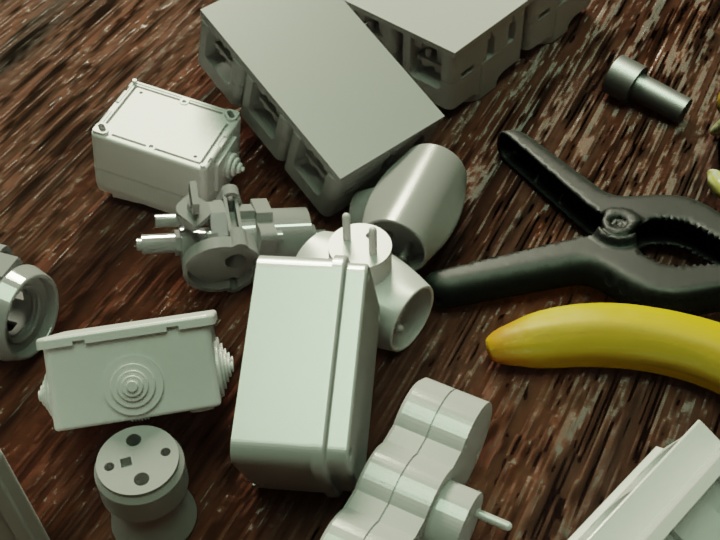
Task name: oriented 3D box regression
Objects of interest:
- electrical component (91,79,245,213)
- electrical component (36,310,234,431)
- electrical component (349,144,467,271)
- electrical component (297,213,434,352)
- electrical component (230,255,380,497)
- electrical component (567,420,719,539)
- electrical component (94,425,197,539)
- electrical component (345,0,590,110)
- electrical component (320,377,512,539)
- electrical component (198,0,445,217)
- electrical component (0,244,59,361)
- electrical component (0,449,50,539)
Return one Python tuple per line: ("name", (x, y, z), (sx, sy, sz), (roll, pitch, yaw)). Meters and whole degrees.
("electrical component", (-0.122, -0.075, 0.721), (0.096, 0.061, 0.061), (18, 49, 8))
("electrical component", (-0.118, 0.052, 0.575), (0.100, 0.100, 0.048), (-8, 90, -7))
("electrical component", (0.020, -0.037, 0.682), (0.079, 0.043, 0.077), (-11, 36, 37))
("electrical component", (0.000, 0.000, 0.630), (0.077, 0.079, 0.044), (29, 53, 26))
("electrical component", (-0.025, 0.055, 0.560), (0.057, 0.078, 0.113), (3, 67, 8))
("electrical component", (0.137, 0.137, 0.506), (0.121, 0.078, 0.063), (-37, 78, -29))
("electrical component", (-0.108, 0.111, 0.543), (0.045, 0.055, 0.045), (-1, 46, 1))
("electrical component", (0.088, -0.205, 0.836), (0.105, 0.060, 0.186), (32, 55, 28))
("electrical component", (0.037, 0.121, 0.532), (0.074, 0.052, 0.138), (20, 50, 19))
("electrical component", (-0.030, -0.121, 0.722), (0.089, 0.061, 0.150), (-33, 75, -24))
("electrical component", (-0.215, 0.021, 0.630), (0.057, 0.058, 0.078), (13, 48, 17))
("electrical component", (-0.210, 0.101, 0.518), (0.109, 0.108, 0.056), (35, 59, 29))
